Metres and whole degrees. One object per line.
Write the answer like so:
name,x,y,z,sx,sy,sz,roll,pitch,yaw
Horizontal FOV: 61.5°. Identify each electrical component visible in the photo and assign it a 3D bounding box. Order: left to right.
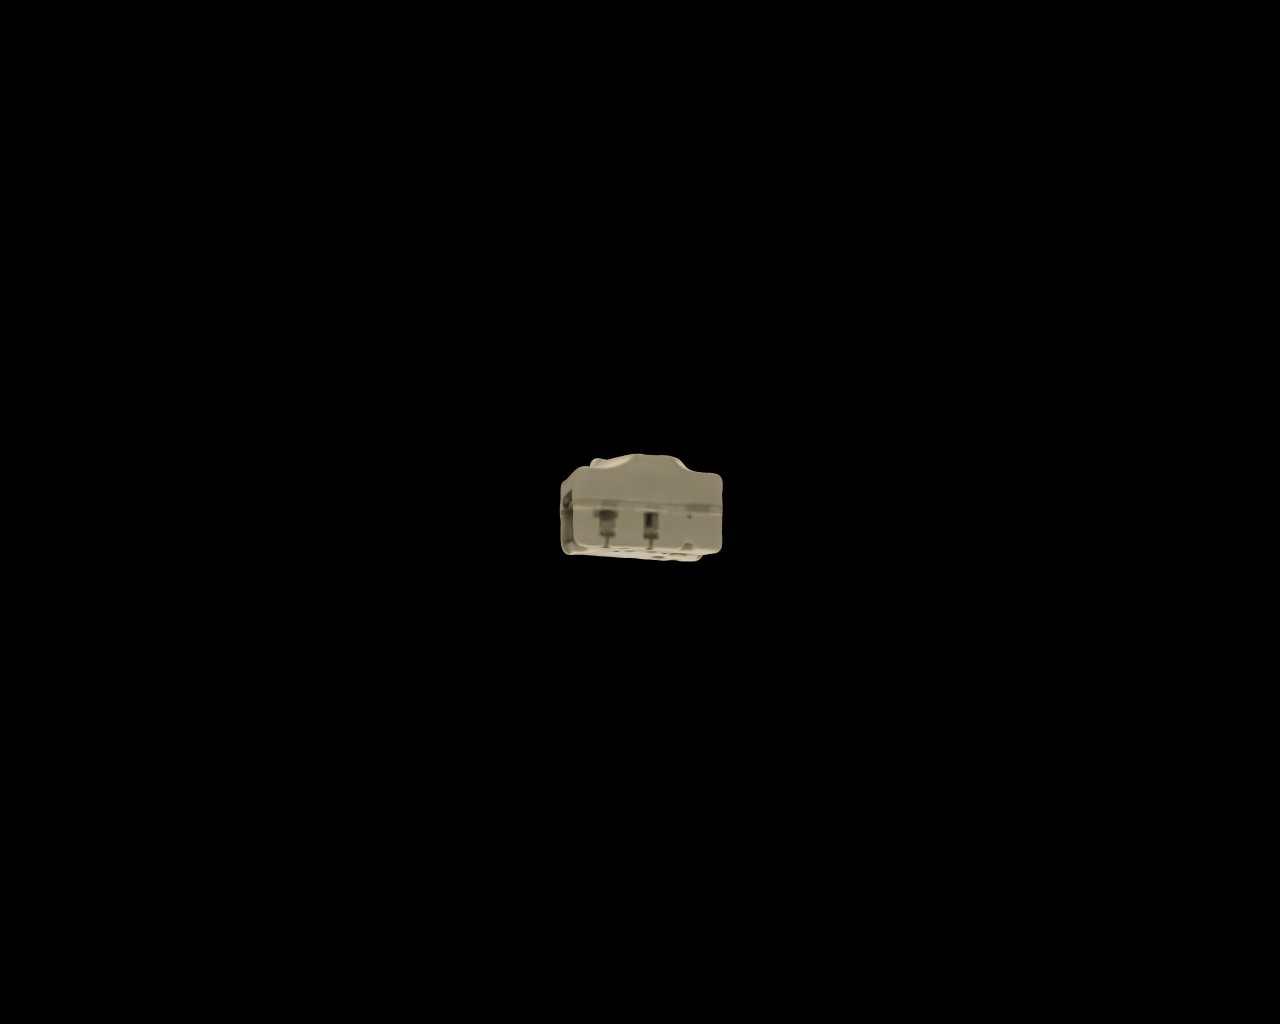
electrical component,0.001,-0.003,0.650,0.089,0.055,0.050,3,-11,-16
